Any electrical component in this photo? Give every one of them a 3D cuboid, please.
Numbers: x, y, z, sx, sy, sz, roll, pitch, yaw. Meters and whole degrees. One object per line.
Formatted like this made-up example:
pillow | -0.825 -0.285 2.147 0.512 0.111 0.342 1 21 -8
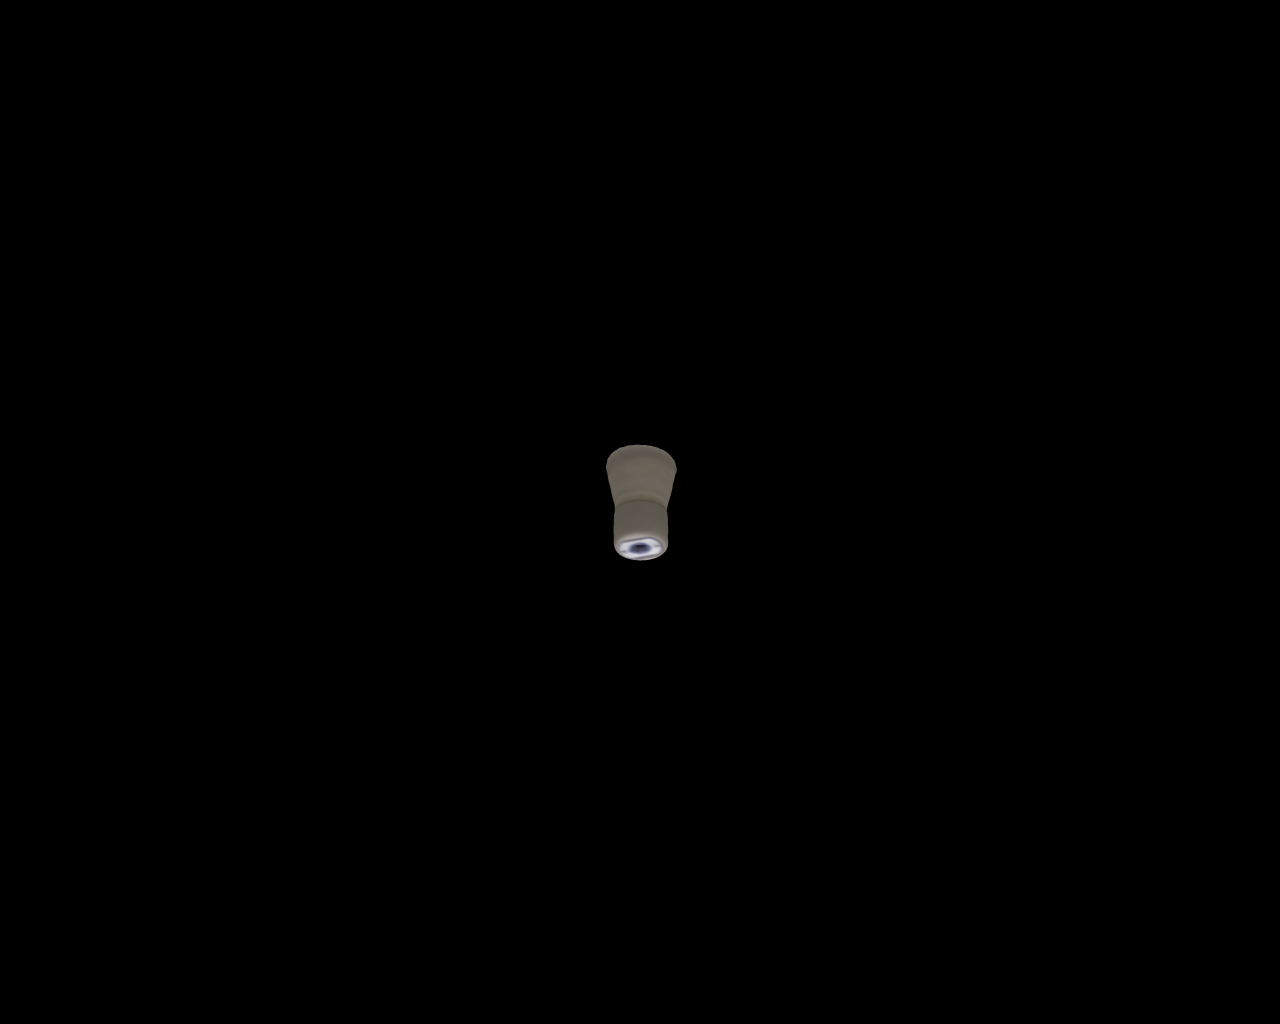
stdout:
electrical component | 0.001 -0.003 0.650 0.044 0.065 0.044 0 -34 0
